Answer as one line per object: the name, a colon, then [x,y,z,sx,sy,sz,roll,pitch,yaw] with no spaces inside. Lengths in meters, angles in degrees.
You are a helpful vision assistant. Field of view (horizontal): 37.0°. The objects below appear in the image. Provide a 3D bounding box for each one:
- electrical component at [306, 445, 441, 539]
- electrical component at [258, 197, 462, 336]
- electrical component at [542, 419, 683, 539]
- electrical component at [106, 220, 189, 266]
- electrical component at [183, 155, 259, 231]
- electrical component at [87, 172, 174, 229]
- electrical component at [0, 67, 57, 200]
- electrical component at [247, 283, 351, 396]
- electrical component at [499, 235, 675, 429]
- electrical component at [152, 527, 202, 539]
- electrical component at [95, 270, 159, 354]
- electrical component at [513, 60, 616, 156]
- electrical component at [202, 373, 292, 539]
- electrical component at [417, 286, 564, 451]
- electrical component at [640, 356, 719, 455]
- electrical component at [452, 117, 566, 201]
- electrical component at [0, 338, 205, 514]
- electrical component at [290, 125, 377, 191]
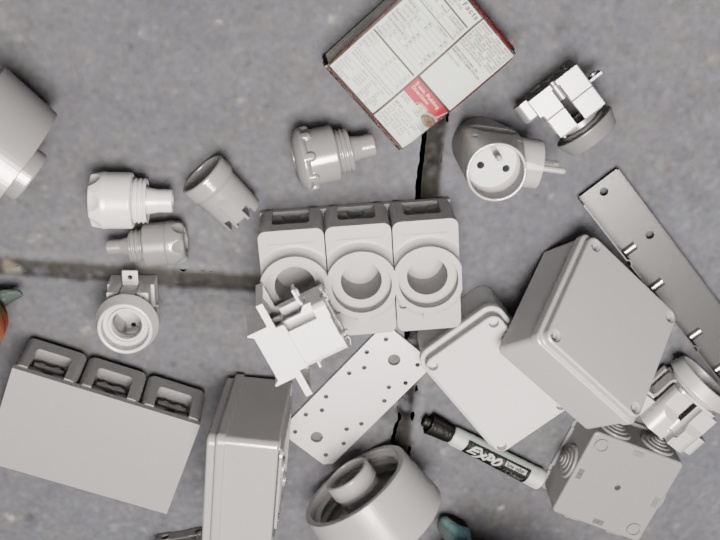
electrical component: [0.005,0.190,0.886,0.108,0.108,0.060,-33,104,10]
electrical component: [0.000,0.000,0.831,0.150,0.061,0.089,-4,112,-1]
electrical component: [0.216,0.174,0.921,0.100,0.048,0.099,21,109,-8]
electrical component: [-0.165,-0.020,0.830,0.061,0.035,0.035,-4,112,0]
electrical component: [-0.105,-0.057,0.816,0.040,0.040,0.046,-39,115,12]
electrical component: [-0.173,-0.052,0.812,0.062,0.043,0.043,0,112,-5]
electrical component: [-0.260,-0.083,0.763,0.060,0.108,0.108,38,106,-22]
electrical component: [-0.044,0.046,0.790,0.064,0.042,0.081,-25,112,5]
electrical component: [0.178,0.049,0.834,0.109,0.108,0.056,41,148,-17]
electrical component: [-0.153,0.262,0.940,0.081,0.042,0.063,-10,109,0]
electrical component: [-0.179,0.035,0.839,0.048,0.055,0.066,1,112,-3]
electrical component: [0.158,-0.119,0.801,0.066,0.048,0.055,-38,101,12]
electrical component: [-0.089,0.155,0.862,0.056,0.108,0.108,6,111,0]
electrical component: [0.107,0.081,0.872,0.078,0.057,0.113,-37,109,11]
electrical component: [0.266,0.108,0.892,0.078,0.058,0.057,38,108,-15]
electrical component: [0.112,-0.081,0.797,0.079,0.077,0.043,7,111,-6]
electrical component: [-0.211,0.124,0.870,0.150,0.061,0.089,19,110,-10]
electrical component: [-0.019,-0.088,0.806,0.062,0.048,0.048,-13,112,-5]
